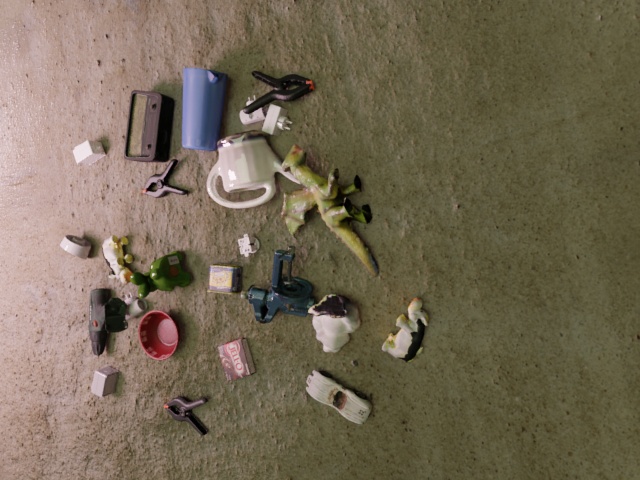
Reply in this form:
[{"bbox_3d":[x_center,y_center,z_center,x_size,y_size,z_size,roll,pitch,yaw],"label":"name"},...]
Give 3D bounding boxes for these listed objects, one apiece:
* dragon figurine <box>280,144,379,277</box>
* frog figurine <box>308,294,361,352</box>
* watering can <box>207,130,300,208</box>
[{"bbox_3d":[0.004,-0.072,1.435,0.241,0.124,0.408,-11,99,31],"label":"dragon figurine"},{"bbox_3d":[0.047,0.235,1.434,0.137,0.125,0.156,-7,125,14],"label":"frog figurine"},{"bbox_3d":[-0.175,-0.216,1.516,0.347,0.104,0.225,-10,89,10],"label":"watering can"}]
